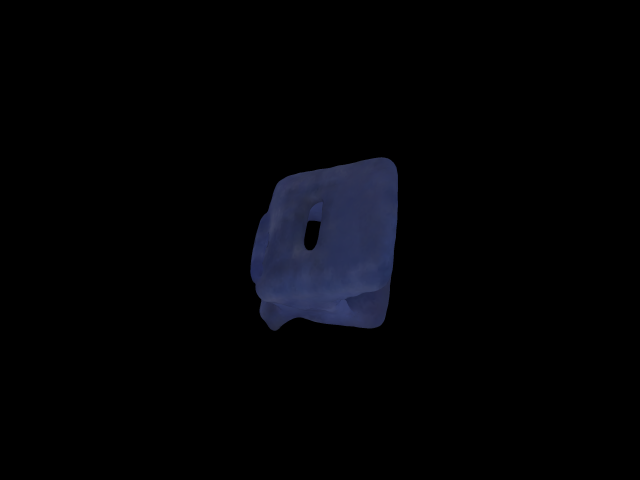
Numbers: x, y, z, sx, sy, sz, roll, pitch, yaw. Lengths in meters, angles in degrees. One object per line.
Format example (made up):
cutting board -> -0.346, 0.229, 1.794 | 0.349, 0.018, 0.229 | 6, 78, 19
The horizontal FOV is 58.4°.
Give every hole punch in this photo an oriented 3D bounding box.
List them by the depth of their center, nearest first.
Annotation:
hole punch -> 0.004, 0.001, 0.400 | 0.101, 0.091, 0.108 | 5, 59, 3
